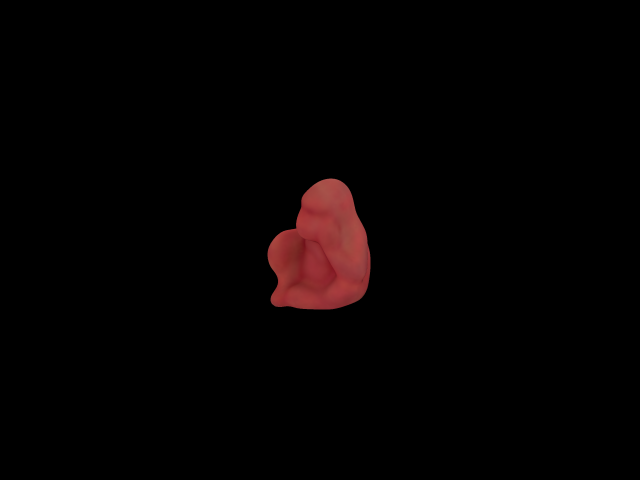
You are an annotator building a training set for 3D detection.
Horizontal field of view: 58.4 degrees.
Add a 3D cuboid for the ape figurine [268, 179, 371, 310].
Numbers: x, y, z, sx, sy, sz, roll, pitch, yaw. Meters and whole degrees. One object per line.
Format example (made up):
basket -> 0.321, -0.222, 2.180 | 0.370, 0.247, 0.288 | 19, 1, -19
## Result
ape figurine -> 0.004, 0.001, 0.400 | 0.076, 0.092, 0.077 | -18, 32, -31
